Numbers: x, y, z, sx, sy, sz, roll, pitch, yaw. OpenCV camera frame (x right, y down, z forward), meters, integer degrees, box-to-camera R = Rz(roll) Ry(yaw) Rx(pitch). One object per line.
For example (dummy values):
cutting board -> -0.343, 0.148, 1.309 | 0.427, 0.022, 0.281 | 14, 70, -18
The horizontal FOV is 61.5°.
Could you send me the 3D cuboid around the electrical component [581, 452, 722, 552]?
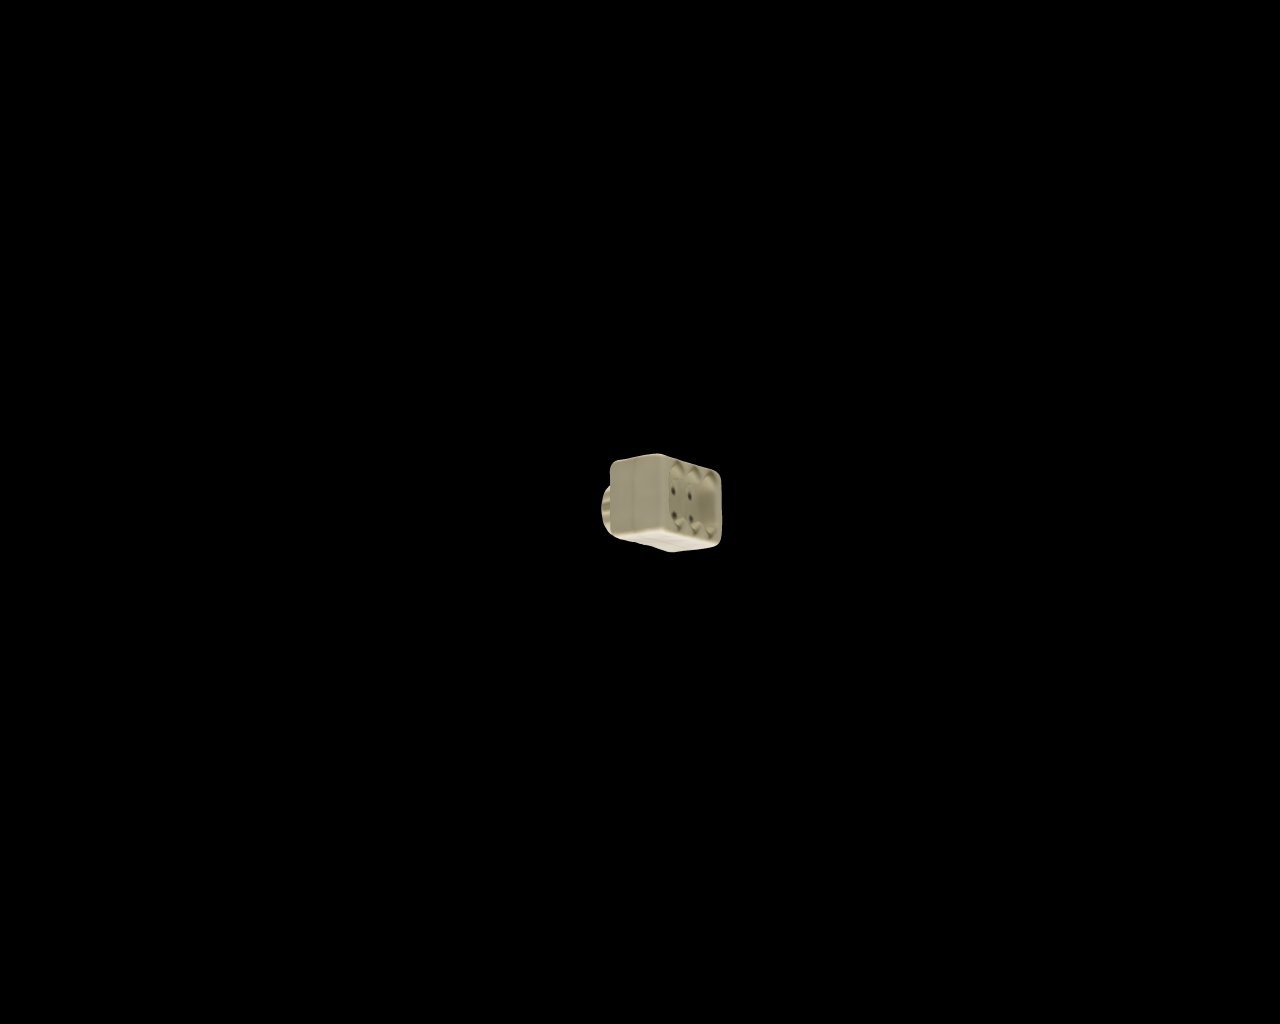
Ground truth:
electrical component -> 0.001, -0.003, 0.650 | 0.076, 0.047, 0.066 | -8, -14, 35
